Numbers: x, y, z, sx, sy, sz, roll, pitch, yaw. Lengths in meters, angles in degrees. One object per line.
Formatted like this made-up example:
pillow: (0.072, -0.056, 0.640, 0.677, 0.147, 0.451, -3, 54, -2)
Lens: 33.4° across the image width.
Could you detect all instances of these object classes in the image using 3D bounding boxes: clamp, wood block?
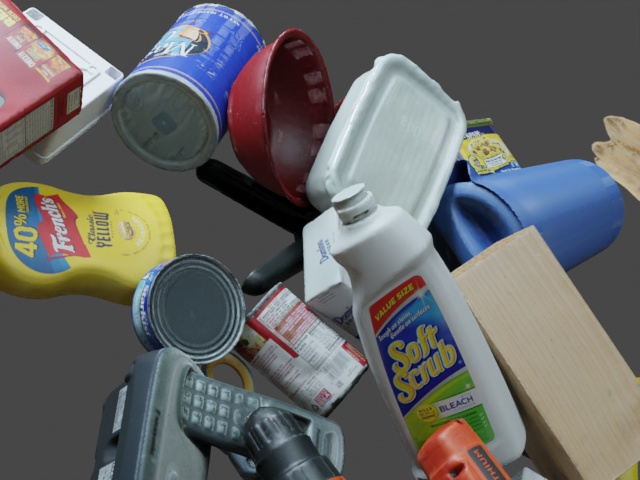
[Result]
clamp: (-0.006, 0.001, 0.985, 0.209, 0.036, 0.164, 12, 39, -27)
wood block: (0.188, 0.102, 0.904, 0.090, 0.090, 0.206, -33, 88, -15)

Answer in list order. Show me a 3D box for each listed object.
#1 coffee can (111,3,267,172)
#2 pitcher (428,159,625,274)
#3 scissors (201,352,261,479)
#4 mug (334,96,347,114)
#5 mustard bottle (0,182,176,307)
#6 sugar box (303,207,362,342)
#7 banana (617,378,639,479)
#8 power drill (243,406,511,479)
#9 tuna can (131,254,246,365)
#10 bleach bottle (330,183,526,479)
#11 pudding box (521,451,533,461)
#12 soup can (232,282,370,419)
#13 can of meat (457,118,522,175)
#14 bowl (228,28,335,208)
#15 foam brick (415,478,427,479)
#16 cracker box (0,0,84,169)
coffee can: (-0.119, -0.144, 0.998, 0.103, 0.103, 0.140, 32, 42, -5)
pitcher: (0.210, -0.002, 1.078, 0.145, 0.149, 0.242, 42, 35, 25)
scissors: (-0.048, 0.161, 0.833, 0.202, 0.016, 0.096, 43, 42, 7)
mug: (0.073, -0.097, 1.089, 0.081, 0.093, 0.117, -7, 40, -43)
mustard bottle: (-0.212, 0.001, 0.838, 0.191, 0.058, 0.096, 6, 57, -29)
sugar box: (0.060, 0.055, 0.934, 0.176, 0.048, 0.093, 39, 32, -33)
banana: (0.291, 0.189, 1.015, 0.069, 0.037, 0.197, 64, 34, -31)
power drill: (0.050, 0.182, 0.753, 0.187, 0.057, 0.184, -7, 53, -45)
tuna can: (-0.102, 0.055, 0.830, 0.086, 0.034, 0.086, 9, 74, -35)
bleach bottle: (0.071, 0.073, 0.845, 0.251, 0.103, 0.068, 62, 20, -16)
pudding box: (0.207, 0.160, 0.985, 0.113, 0.039, 0.090, 30, 42, -6)
soup can: (-0.017, 0.093, 0.876, 0.102, 0.069, 0.068, 41, 42, 4)
can of meat: (0.167, -0.081, 1.166, 0.101, 0.058, 0.084, -12, 62, -40)
bowl: (-0.040, -0.109, 0.975, 0.055, 0.162, 0.162, -1, 37, 22)
foam brick: (0.088, 0.234, 0.829, 0.051, 0.053, 0.078, 17, 45, -20)
cracker box: (-0.315, -0.110, 0.816, 0.164, 0.072, 0.213, 44, 63, 10)
